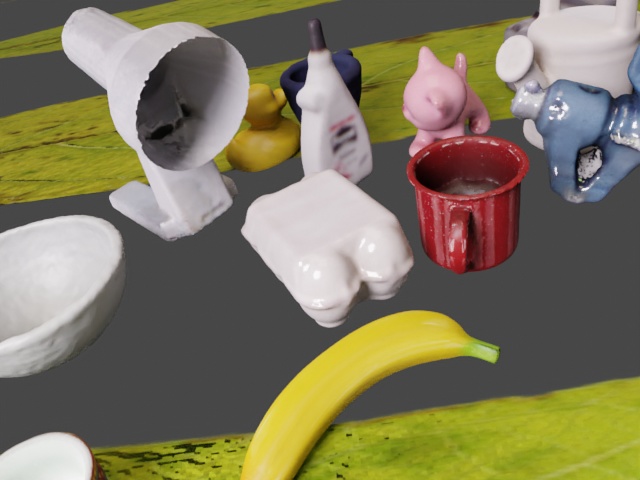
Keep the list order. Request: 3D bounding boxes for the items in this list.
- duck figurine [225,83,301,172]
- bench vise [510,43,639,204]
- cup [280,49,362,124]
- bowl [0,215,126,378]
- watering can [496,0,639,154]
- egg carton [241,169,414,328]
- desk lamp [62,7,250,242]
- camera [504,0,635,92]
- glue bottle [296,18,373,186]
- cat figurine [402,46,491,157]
[{"bbox_3d":[-0.071,-0.136,0.663,0.077,0.086,0.105,23,50,38],"label":"duck figurine"},{"bbox_3d":[0.262,-0.125,0.439,0.207,0.220,0.121,-8,37,7],"label":"bench vise"},{"bbox_3d":[0.013,-0.160,0.662,0.091,0.095,0.118,9,43,27],"label":"cup"},{"bbox_3d":[-0.232,0.055,0.474,0.167,0.075,0.167,-8,37,7],"label":"bowl"},{"bbox_3d":[0.245,-0.184,0.542,0.100,0.194,0.173,19,47,35],"label":"watering can"},{"bbox_3d":[0.004,0.002,0.477,0.107,0.069,0.149,-27,39,-17],"label":"egg carton"},{"bbox_3d":[-0.155,-0.108,0.546,0.202,0.214,0.118,23,50,38],"label":"desk lamp"},{"bbox_3d":[0.303,-0.223,0.651,0.143,0.101,0.136,-19,38,-8],"label":"camera"},{"bbox_3d":[0.009,-0.126,0.555,0.037,0.173,0.078,24,51,39],"label":"glue bottle"},{"bbox_3d":[0.127,-0.147,0.592,0.067,0.118,0.128,14,45,31],"label":"cat figurine"}]
